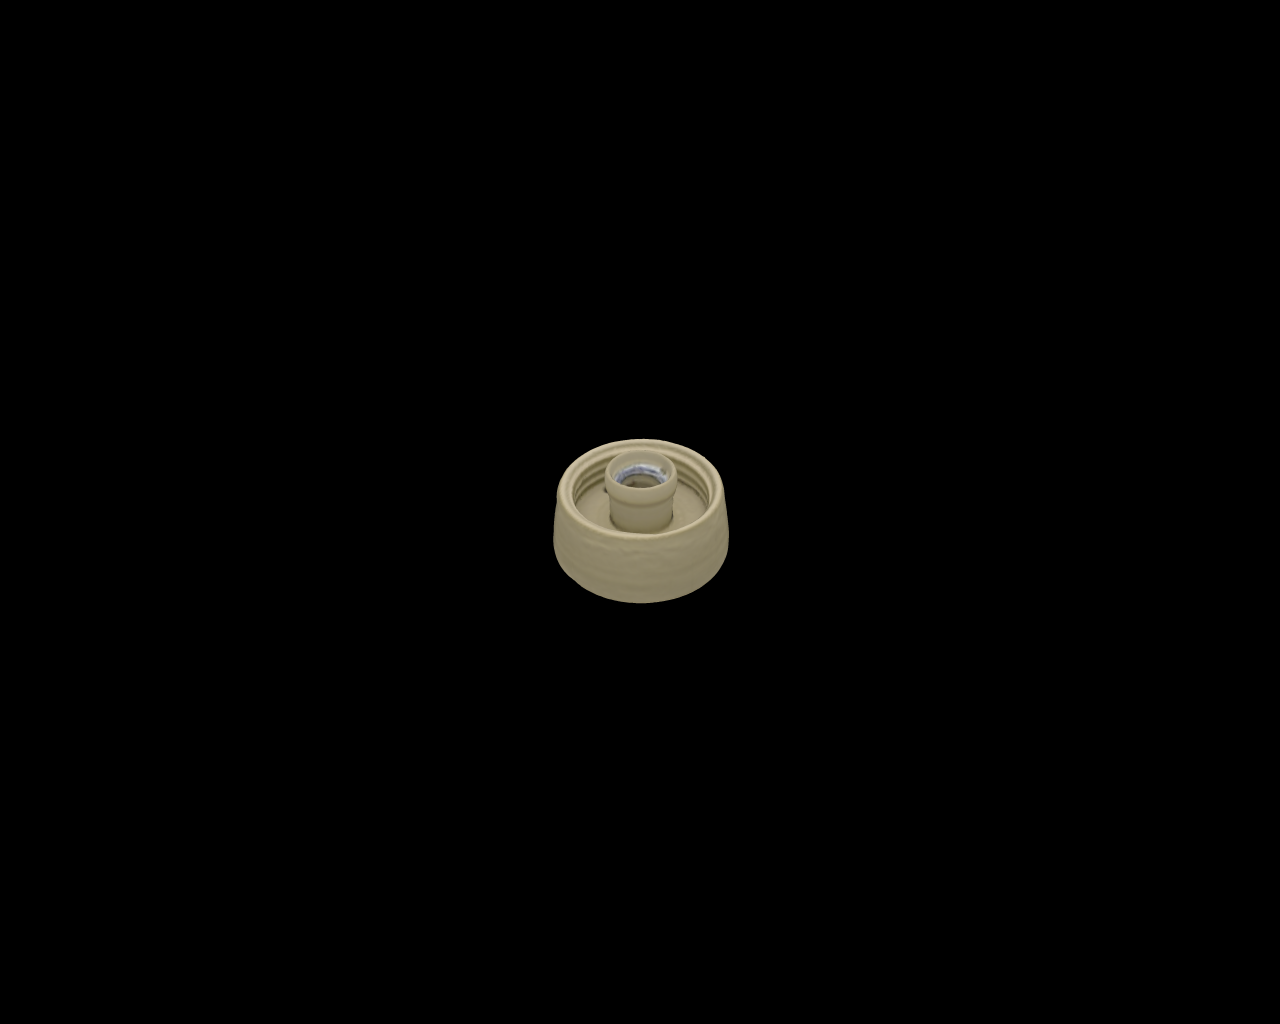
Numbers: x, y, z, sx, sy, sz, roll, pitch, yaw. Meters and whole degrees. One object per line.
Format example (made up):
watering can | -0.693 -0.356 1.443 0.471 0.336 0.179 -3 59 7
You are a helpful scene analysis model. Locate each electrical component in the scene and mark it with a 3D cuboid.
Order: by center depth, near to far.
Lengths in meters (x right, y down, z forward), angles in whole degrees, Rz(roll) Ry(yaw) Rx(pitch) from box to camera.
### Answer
electrical component | 0.001 -0.003 0.650 0.108 0.060 0.108 0 39 0
